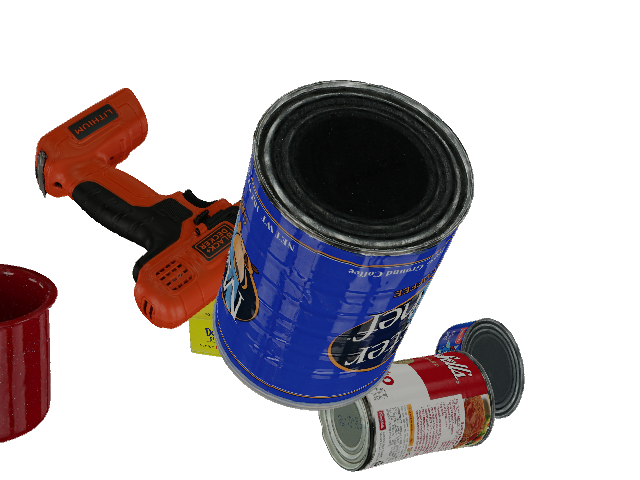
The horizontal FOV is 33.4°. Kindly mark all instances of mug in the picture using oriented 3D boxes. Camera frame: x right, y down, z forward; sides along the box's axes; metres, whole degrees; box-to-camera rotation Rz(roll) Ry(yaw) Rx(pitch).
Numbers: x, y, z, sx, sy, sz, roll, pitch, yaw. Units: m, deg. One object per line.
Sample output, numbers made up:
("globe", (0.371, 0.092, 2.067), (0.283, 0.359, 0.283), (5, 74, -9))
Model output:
("mug", (-0.208, 0.072, 0.626), (0.093, 0.081, 0.117), (12, 23, 21))

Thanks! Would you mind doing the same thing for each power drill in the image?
("power drill", (-0.111, -0.038, 0.822), (0.188, 0.057, 0.184), (38, 53, 20))

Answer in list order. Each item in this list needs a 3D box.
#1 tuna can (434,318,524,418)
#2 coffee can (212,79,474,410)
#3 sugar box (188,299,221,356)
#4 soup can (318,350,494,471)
("tuna can", (0.137, 0.112, 0.919), (0.085, 0.086, 0.034), (0, -12, -45))
("coffee can", (0.006, 0.006, 0.530), (0.102, 0.103, 0.140), (0, -37, -15))
("sugar box", (-0.056, 0.061, 1.083), (0.093, 0.048, 0.176), (6, 26, 16))
("soup can", (0.058, 0.116, 0.727), (0.102, 0.068, 0.069), (-6, 3, -30))
